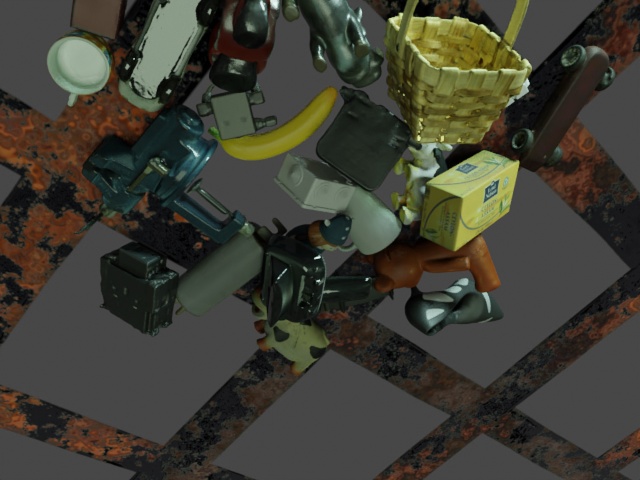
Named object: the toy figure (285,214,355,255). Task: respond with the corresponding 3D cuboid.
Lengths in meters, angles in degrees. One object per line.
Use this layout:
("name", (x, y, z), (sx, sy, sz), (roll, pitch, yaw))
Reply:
("toy figure", (-0.001, -0.004, 0.842), (0.064, 0.154, 0.057), (-36, 102, -35))

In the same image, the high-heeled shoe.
("high-heeled shoe", (0.259, 0.138, 0.973), (0.249, 0.145, 0.086), (16, 118, -18))

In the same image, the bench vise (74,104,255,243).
("bench vise", (-0.205, -0.067, 0.770), (0.240, 0.129, 0.223), (40, 107, -22))

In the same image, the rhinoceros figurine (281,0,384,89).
("rhinoceros figurine", (0.020, -0.269, 0.693), (0.073, 0.112, 0.190), (-23, 135, 21))

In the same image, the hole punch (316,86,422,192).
("hole punch", (0.064, -0.139, 0.789), (0.142, 0.092, 0.115), (36, 91, 3))

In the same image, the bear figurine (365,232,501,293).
("bear figurine", (0.187, 0.044, 0.918), (0.196, 0.120, 0.131), (-26, 127, 8))

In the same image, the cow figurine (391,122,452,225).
("cow figurine", (0.169, -0.111, 0.846), (0.098, 0.068, 0.167), (-8, 126, -13))

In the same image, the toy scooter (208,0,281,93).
("toy scooter", (-0.091, -0.271, 0.656), (0.075, 0.184, 0.135), (7, 78, -18))

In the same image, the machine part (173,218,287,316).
("machine part", (-0.153, 0.048, 0.876), (0.243, 0.079, 0.079), (-37, 121, 11))

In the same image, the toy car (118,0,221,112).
("toy car", (-0.194, -0.259, 0.690), (0.073, 0.056, 0.201), (28, 112, -18))

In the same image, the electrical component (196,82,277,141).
("electrical component", (-0.119, -0.184, 0.752), (0.102, 0.045, 0.078), (-18, 115, 2))

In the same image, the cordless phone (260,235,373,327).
("cordless phone", (0.004, 0.060, 0.828), (0.184, 0.089, 0.146), (-4, 134, -15))

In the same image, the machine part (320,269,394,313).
("machine part", (0.065, 0.088, 0.969), (0.139, 0.039, 0.084), (-8, 117, -4))

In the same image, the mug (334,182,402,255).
("mug", (0.060, -0.036, 0.872), (0.109, 0.081, 0.107), (-30, 113, 20))

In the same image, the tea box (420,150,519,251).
("tea box", (0.234, -0.065, 0.839), (0.169, 0.068, 0.098), (-30, 134, -35))

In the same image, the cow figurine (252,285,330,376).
("cow figurine", (-0.052, 0.145, 0.953), (0.127, 0.086, 0.194), (-35, 125, 8))

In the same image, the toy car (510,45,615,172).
("toy car", (0.373, -0.203, 0.838), (0.089, 0.053, 0.202), (14, 115, -31))

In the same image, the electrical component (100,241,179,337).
("electrical component", (-0.286, 0.070, 0.845), (0.115, 0.058, 0.134), (23, 121, 16))
